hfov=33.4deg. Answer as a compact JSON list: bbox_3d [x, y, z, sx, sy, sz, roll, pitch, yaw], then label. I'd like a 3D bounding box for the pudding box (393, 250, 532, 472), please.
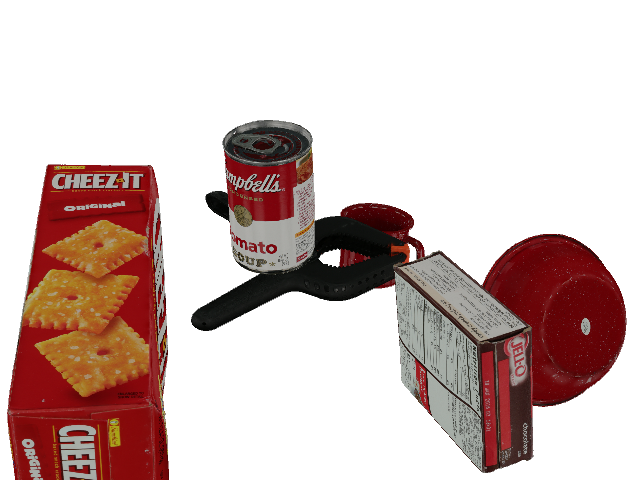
[{"bbox_3d":[0.084,0.070,0.638,0.039,0.090,0.114,-15,27,-19],"label":"pudding box"}]

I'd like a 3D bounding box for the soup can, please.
[{"bbox_3d":[-0.039,-0.033,0.830,0.068,0.102,0.068,-1,34,0],"label":"soup can"}]

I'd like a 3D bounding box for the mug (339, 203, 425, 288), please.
[{"bbox_3d":[0.077,0.011,1.338,0.117,0.081,0.093,18,27,26],"label":"mug"}]

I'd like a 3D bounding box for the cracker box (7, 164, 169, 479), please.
[{"bbox_3d":[-0.118,0.079,0.584,0.072,0.164,0.214,-1,34,-7],"label":"cracker box"}]

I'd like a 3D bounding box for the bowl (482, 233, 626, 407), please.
[{"bbox_3d":[0.222,0.075,0.968,0.161,0.162,0.055,0,2,-24],"label":"bowl"}]

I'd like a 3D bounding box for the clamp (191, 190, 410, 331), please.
[{"bbox_3d":[-0.022,0.024,1.016,0.210,0.164,0.036,5,-39,6],"label":"clamp"}]
